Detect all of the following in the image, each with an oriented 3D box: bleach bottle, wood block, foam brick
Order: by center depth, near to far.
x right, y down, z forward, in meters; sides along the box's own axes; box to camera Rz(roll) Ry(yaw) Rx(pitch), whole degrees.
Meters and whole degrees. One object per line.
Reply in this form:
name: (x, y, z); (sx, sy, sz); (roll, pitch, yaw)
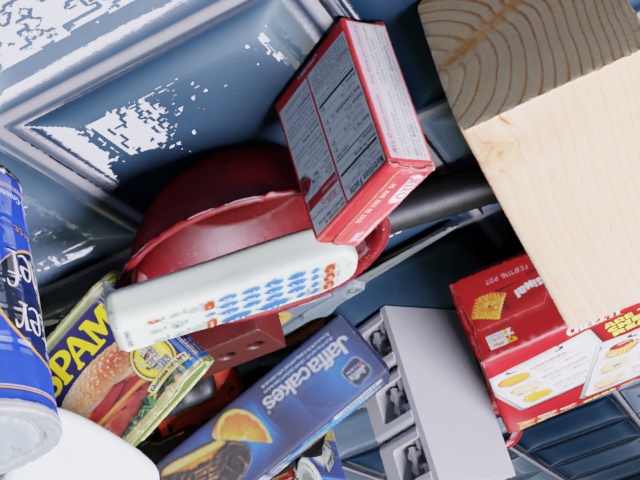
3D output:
wood block: (0.135, -0.048, 0.565); (0.091, 0.090, 0.206); (-23, 142, 14)
bleach bottle: (-0.216, 0.152, 0.670); (0.251, 0.068, 0.102); (-12, 137, 44)
foam brick: (-0.071, 0.059, 0.749); (0.078, 0.051, 0.053); (-22, 154, 12)

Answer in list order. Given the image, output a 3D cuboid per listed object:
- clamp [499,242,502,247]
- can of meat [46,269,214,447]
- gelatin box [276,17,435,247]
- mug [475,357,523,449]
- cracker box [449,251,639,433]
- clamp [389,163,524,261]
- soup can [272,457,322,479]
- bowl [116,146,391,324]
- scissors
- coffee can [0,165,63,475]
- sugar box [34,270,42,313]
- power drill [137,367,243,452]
clamp: (0.223, -0.013, 0.795); (0.172, 0.039, 0.120); (-24, 148, 22)
can of meat: (-0.130, 0.084, 0.677); (0.102, 0.084, 0.057); (-48, 175, 4)
gelatin box: (0.016, -0.052, 0.530); (0.030, 0.089, 0.073); (1, 149, -32)
mug: (0.148, 0.133, 0.960); (0.093, 0.117, 0.082); (9, 149, -45)
cracker box: (0.193, 0.061, 0.795); (0.164, 0.072, 0.213); (-24, 153, 5)
clamp: (0.133, -0.043, 0.679); (0.164, 0.036, 0.210); (9, 142, -36)
soup can: (-0.049, 0.247, 0.975); (0.102, 0.068, 0.068); (-25, 153, 14)
bowl: (-0.043, -0.008, 0.625); (0.162, 0.055, 0.162); (-13, 154, -7)
scissors: (0.004, 0.035, 0.786); (0.096, 0.016, 0.202); (5, 147, -40)
coffee can: (-0.192, 0.041, 0.536); (0.102, 0.140, 0.103); (-13, 155, -7)
sugar box: (-0.239, 0.076, 0.689); (0.093, 0.048, 0.176); (-4, 151, -25)
power drill: (-0.162, 0.135, 0.803); (0.184, 0.057, 0.187); (-27, 168, 6)
